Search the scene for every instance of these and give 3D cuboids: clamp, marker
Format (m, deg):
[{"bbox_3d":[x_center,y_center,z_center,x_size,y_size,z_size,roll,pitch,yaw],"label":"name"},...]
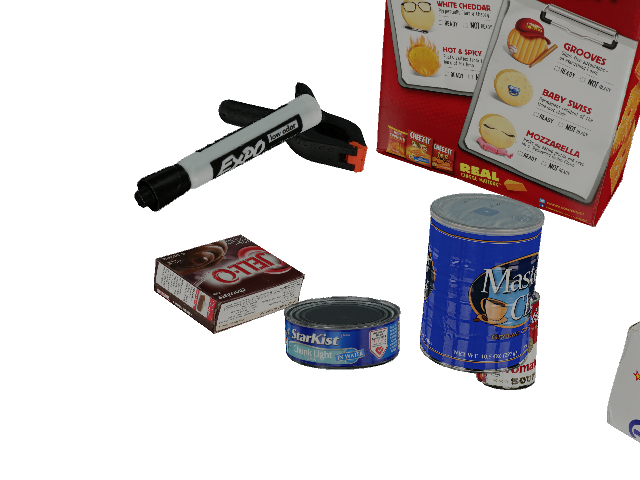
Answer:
[{"bbox_3d":[-0.024,-0.117,1.109,0.120,0.039,0.172,-19,37,-27],"label":"clamp"},{"bbox_3d":[-0.049,-0.048,0.578,0.120,0.020,0.020,-32,17,-31],"label":"marker"}]

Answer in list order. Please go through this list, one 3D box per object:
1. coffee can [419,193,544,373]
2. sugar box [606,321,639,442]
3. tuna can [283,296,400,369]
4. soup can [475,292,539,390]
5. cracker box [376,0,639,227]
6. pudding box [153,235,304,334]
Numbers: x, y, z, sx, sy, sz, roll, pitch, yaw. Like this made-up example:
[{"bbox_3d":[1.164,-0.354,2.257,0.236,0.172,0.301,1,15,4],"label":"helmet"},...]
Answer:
[{"bbox_3d":[0.148,0.038,0.988,0.103,0.140,0.103,2,20,-1],"label":"coffee can"},{"bbox_3d":[0.299,0.134,0.780,0.176,0.093,0.048,28,36,36],"label":"sugar box"},{"bbox_3d":[0.016,0.067,0.784,0.086,0.034,0.086,-1,11,0],"label":"tuna can"},{"bbox_3d":[0.209,0.109,1.199,0.068,0.102,0.068,0,14,0],"label":"soup can"},{"bbox_3d":[0.127,-0.131,0.677,0.164,0.214,0.072,21,46,21],"label":"cracker box"},{"bbox_3d":[-0.085,0.039,0.995,0.090,0.039,0.113,30,33,34],"label":"pudding box"}]
